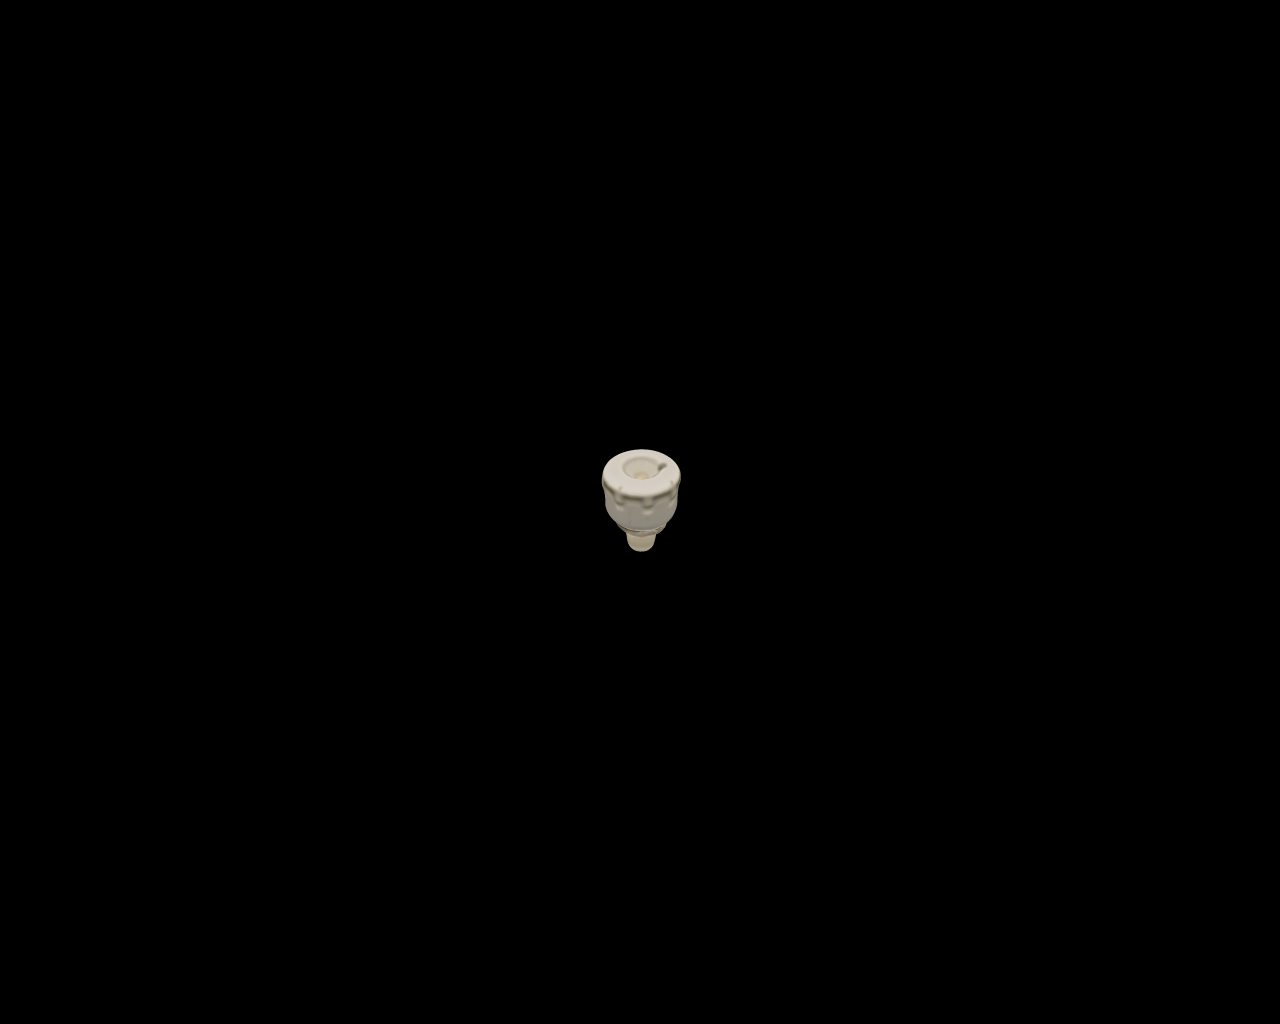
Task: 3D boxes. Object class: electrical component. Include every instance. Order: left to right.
[{"bbox_3d":[0.001,-0.003,0.650,0.048,0.062,0.048,0,38,0],"label":"electrical component"}]
